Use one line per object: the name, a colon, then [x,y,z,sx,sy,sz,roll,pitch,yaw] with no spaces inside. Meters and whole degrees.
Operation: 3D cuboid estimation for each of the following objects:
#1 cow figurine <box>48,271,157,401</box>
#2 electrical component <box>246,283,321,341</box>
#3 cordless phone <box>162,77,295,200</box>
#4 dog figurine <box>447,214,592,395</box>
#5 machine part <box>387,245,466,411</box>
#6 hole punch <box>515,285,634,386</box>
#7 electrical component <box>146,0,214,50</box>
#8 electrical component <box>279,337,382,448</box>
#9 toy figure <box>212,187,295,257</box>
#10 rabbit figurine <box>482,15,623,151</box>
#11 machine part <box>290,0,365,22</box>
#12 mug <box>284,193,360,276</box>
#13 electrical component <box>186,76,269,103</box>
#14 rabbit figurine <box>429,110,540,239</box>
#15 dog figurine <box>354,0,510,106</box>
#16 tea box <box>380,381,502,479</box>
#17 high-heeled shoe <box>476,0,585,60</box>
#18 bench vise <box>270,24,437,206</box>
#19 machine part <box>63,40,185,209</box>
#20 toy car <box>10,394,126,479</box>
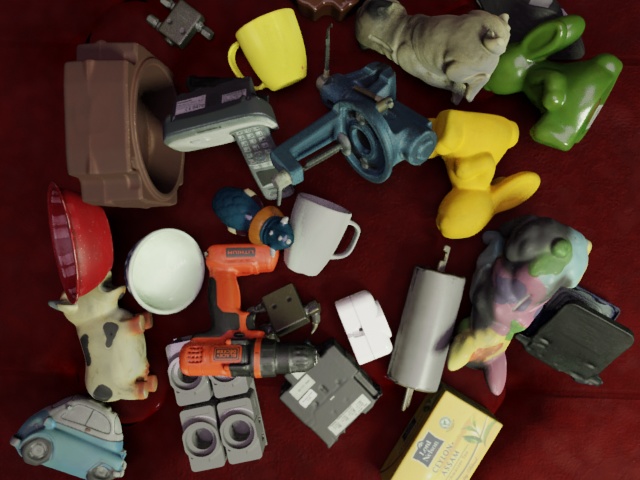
cow figurine: [-0.312,0.136,0.780,0.127,0.085,0.194,-6,92,-5]
electrical component: [-0.049,0.113,0.795,0.102,0.045,0.078,-32,62,-1]
cordless phone: [-0.119,-0.120,0.752,0.147,0.184,0.089,-12,47,10]
dog figurine: [0.254,0.091,0.723,0.108,0.191,0.219,28,73,-6]
machine part: [0.153,0.125,0.774,0.079,0.079,0.243,14,90,1]
hole punch: [0.365,0.127,0.775,0.142,0.092,0.115,28,121,-2]
electrical component: [-0.207,-0.318,0.799,0.094,0.021,0.063,36,91,-1]
electrical component: [0.007,0.212,0.786,0.115,0.058,0.134,-43,90,-1]
toy figure: [-0.088,-0.029,0.756,0.155,0.058,0.064,30,128,31]
rabbit figurine: [0.302,-0.222,0.735,0.170,0.121,0.159,34,132,22]
machine part: [0.010,-0.408,0.779,0.179,0.056,0.179,0,91,0]
mug: [-0.002,-0.002,0.780,0.109,0.081,0.107,18,103,-28]
electrical component: [-0.132,-0.200,0.778,0.119,0.048,0.074,-1,109,1]
rabbit figurine: [0.213,-0.085,0.757,0.162,0.122,0.173,8,88,-15]
dog figurine: [0.141,-0.277,0.726,0.190,0.172,0.121,23,80,-7]
tea box: [0.173,0.303,0.780,0.098,0.068,0.169,30,92,0]
high-heeled shoe: [0.287,-0.364,0.784,0.248,0.086,0.145,26,59,-17]
bench vise: [0.024,-0.147,0.715,0.241,0.128,0.224,-34,65,-18]
machine part: [-0.248,-0.144,0.712,0.087,0.201,0.201,0,91,4]
toy car: [-0.346,0.278,0.773,0.162,0.109,0.103,23,74,-8]
